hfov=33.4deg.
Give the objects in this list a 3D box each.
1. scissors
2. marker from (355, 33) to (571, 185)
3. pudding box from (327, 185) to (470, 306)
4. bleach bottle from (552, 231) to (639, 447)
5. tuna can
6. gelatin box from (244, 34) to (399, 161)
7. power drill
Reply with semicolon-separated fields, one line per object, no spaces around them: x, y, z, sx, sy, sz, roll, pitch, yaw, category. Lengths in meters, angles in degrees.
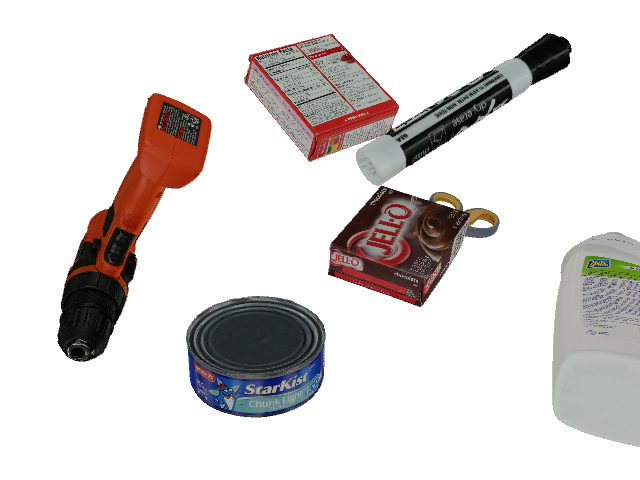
0.131;-0.020;1.224;0.201;0.016;0.096;-12;40;-46;scissors
0.069;-0.063;0.496;0.121;0.020;0.020;-33;11;-17;marker
0.070;0.003;0.938;0.090;0.039;0.113;19;36;18;pudding box
0.227;0.055;0.794;0.102;0.068;0.250;12;25;10;bleach bottle
-0.040;0.071;0.662;0.086;0.034;0.086;0;29;0;tuna can
0.000;-0.103;0.757;0.073;0.089;0.030;-22;-32;-30;gelatin box
-0.157;-0.013;0.871;0.057;0.188;0.184;25;30;-18;power drill
